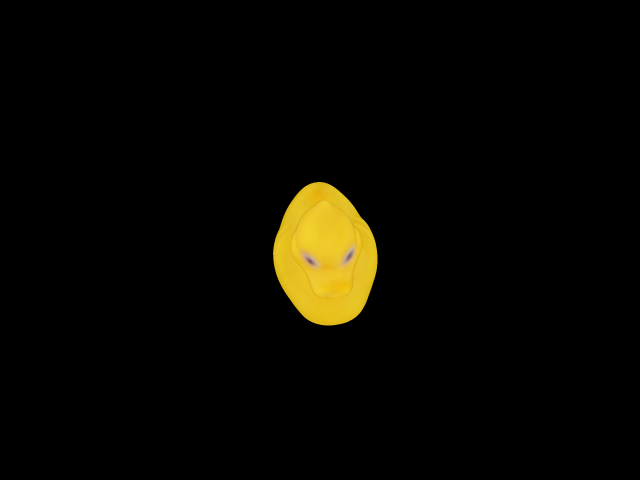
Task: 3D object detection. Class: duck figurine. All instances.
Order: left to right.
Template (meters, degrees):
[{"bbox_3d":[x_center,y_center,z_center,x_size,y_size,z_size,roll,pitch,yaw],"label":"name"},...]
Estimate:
[{"bbox_3d":[0.004,0.001,0.400,0.077,0.086,0.104,-7,70,-2],"label":"duck figurine"}]
